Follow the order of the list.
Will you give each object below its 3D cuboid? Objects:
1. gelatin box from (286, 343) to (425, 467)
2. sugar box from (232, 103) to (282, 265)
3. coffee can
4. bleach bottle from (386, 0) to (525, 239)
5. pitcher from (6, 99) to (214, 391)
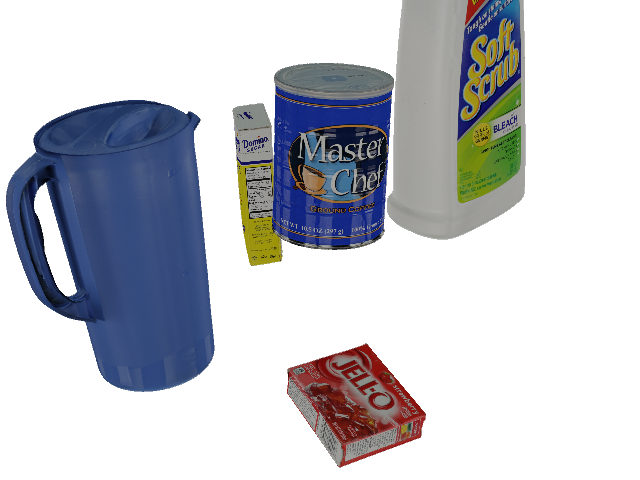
[{"bbox_3d":[0.026,0.123,0.815,0.073,0.030,0.089,-14,41,-25],"label":"gelatin box"},{"bbox_3d":[-0.077,-0.068,1.293,0.048,0.176,0.093,-9,25,-6],"label":"sugar box"},{"bbox_3d":[0.009,-0.076,0.936,0.103,0.140,0.103,2,22,-1],"label":"coffee can"},{"bbox_3d":[0.089,-0.132,0.698,0.102,0.251,0.068,-26,35,-33],"label":"bleach bottle"},{"bbox_3d":[-0.169,0.010,0.929,0.149,0.243,0.145,-5,25,2],"label":"pitcher"}]
